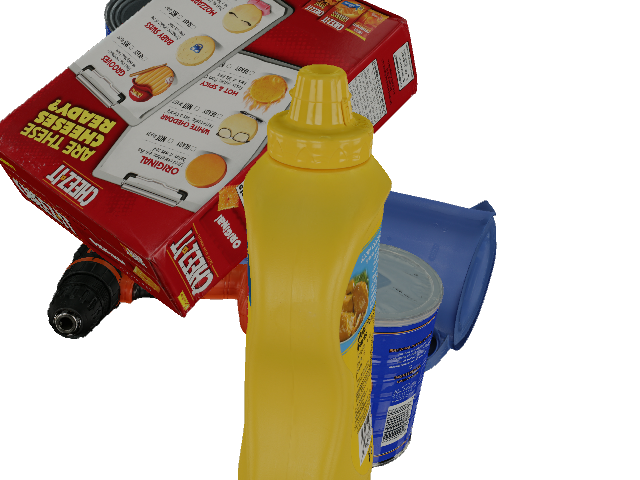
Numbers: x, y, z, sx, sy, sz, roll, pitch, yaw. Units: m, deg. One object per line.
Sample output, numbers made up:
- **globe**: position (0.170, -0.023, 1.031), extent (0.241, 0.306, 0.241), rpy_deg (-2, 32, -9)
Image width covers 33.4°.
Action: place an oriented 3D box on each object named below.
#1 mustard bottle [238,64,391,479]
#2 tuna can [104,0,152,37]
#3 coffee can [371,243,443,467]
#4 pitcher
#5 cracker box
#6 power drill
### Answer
- **mustard bottle**: position (-0.003, 0.023, 0.439), extent (0.058, 0.192, 0.096), rpy_deg (8, 25, 10)
- **tuna can**: position (-0.136, -0.174, 0.887), extent (0.086, 0.086, 0.034), rpy_deg (0, -42, -9)
- **coffee can**: position (0.030, 0.086, 0.808), extent (0.102, 0.140, 0.103), rpy_deg (6, 31, -4)
- **pitcher**: position (0.037, 0.017, 1.013), extent (0.243, 0.145, 0.149), rpy_deg (16, 21, 18)
- **cracker box**: position (-0.070, -0.077, 0.659), extent (0.164, 0.213, 0.072), rpy_deg (32, -23, 33)
- **power drill**: position (-0.127, 0.043, 0.920), extent (0.187, 0.057, 0.184), rpy_deg (9, 21, 0)
